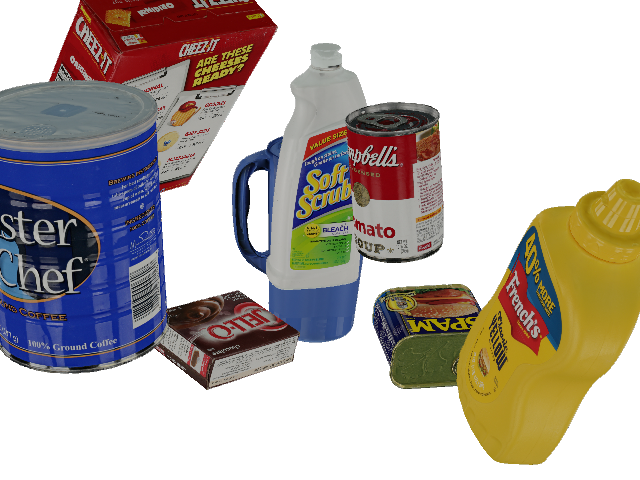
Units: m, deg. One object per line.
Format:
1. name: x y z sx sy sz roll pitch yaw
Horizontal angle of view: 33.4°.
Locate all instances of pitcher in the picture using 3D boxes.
1. pitcher: -0.015 -0.003 1.304 0.149 0.243 0.144 17 25 28

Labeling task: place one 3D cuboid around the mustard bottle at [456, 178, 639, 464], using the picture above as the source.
1. mustard bottle: 0.134 0.038 0.597 0.058 0.096 0.192 6 -43 -13

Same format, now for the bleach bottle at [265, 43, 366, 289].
1. bleach bottle: -0.005 -0.075 1.091 0.102 0.251 0.068 -4 27 -11

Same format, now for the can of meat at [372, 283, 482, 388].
1. can of meat: 0.103 0.084 0.960 0.102 0.057 0.084 -2 31 -11

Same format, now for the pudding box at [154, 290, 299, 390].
1. pudding box: -0.090 0.091 0.996 0.090 0.039 0.113 30 30 36

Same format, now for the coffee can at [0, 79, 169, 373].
1. coffee can: -0.141 -0.010 0.613 0.103 0.140 0.103 1 26 0

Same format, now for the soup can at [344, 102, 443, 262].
1. soup can: 0.055 -0.043 0.784 0.068 0.102 0.068 -4 24 2

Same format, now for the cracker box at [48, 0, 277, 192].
1. cracker box: -0.155 -0.119 0.914 0.163 0.072 0.214 -21 -24 -42
